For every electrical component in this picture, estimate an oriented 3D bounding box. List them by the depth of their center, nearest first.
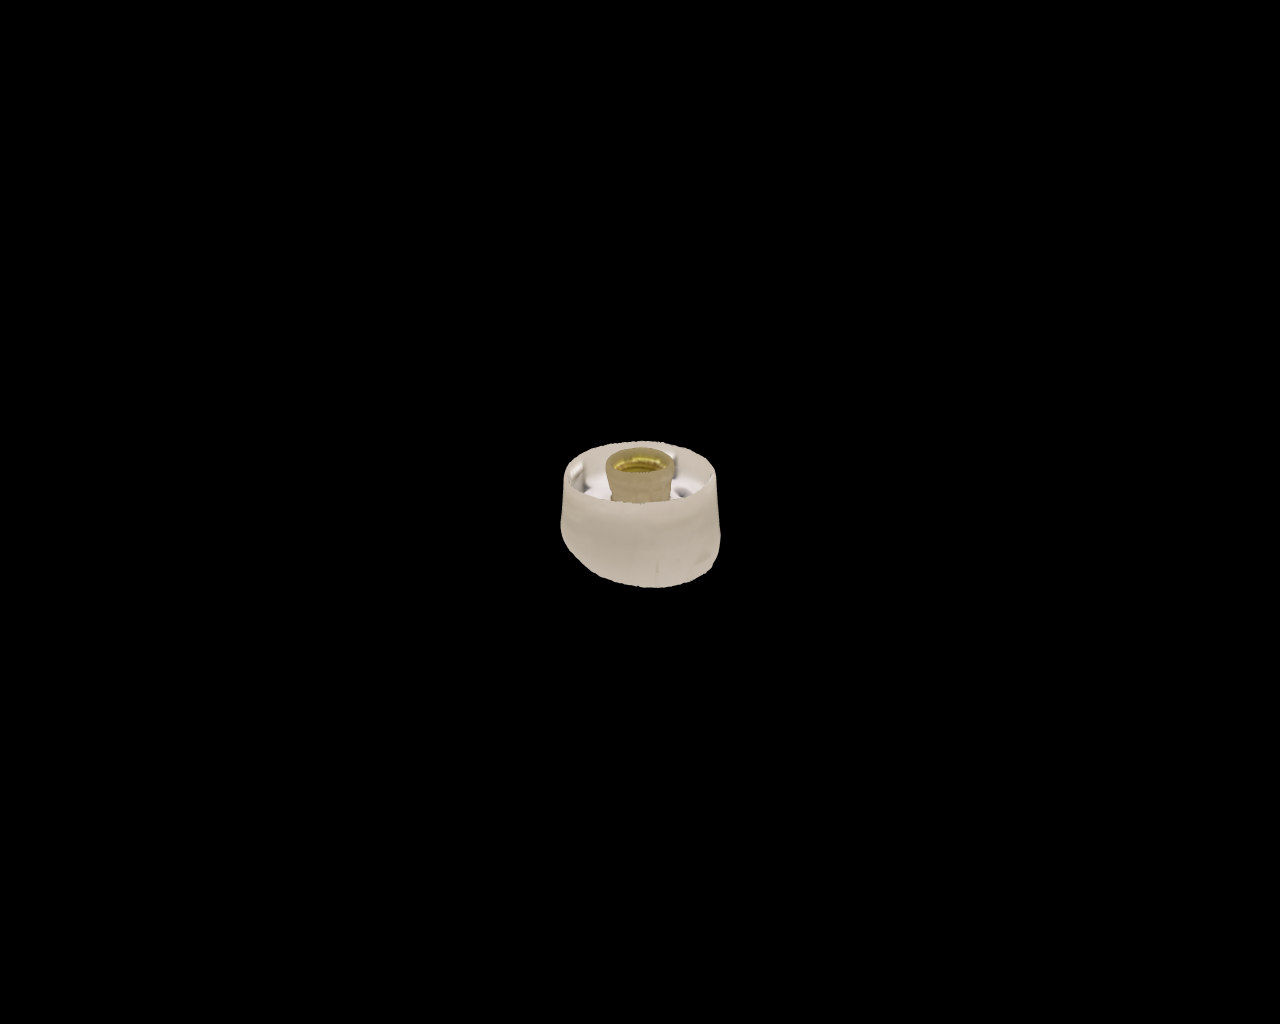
[{"bbox_3d":[0.001,-0.003,0.650,0.099,0.064,0.099,0,27,0],"label":"electrical component"}]
